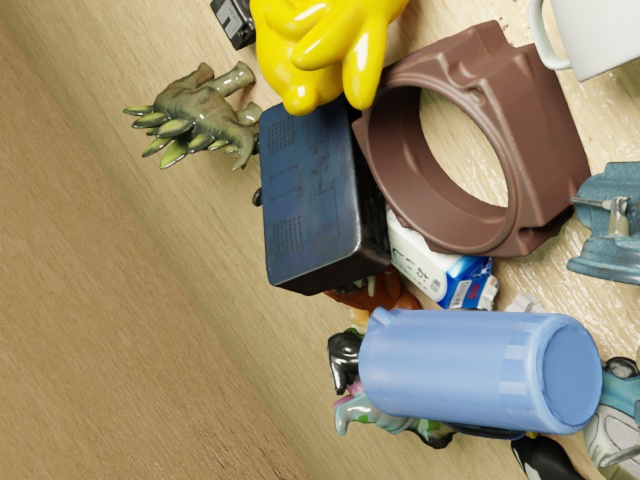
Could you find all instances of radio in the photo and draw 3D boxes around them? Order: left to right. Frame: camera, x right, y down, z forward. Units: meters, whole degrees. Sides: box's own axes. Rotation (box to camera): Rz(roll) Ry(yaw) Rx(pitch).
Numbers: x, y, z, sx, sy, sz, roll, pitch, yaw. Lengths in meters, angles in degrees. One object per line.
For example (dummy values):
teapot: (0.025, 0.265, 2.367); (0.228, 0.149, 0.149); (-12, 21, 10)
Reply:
radio: (0.002, -0.062, 0.621); (0.131, 0.073, 0.229); (-19, 65, 31)

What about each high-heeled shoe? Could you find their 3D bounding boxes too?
high-heeled shoe: (0.349, 0.380, 0.734); (0.145, 0.086, 0.248); (7, 124, 64)

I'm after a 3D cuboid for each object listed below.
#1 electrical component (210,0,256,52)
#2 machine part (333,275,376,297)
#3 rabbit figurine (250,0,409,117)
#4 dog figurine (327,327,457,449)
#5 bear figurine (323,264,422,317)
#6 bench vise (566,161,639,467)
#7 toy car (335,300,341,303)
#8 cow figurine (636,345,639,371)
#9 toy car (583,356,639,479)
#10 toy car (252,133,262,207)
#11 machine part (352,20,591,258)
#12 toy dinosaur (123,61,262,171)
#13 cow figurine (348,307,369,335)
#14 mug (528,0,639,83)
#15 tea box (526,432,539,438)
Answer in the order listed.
electrical component: (-0.111, -0.303, 0.733); (0.119, 0.048, 0.074); (-1, 120, 61)
machine part: (-0.001, -0.002, 0.711); (0.243, 0.079, 0.079); (40, 154, 48)
rabbit figurine: (0.014, -0.198, 0.478); (0.122, 0.162, 0.173); (28, 143, -28)
dog figurine: (0.125, 0.226, 0.833); (0.108, 0.219, 0.191); (98, 167, -74)
bear figurine: (0.089, 0.063, 0.793); (0.120, 0.132, 0.195); (-21, 139, 33)
bench vise: (0.252, 0.036, 0.347); (0.224, 0.129, 0.240); (-163, 76, -66)
toy car: (0.008, 0.037, 0.927); (0.202, 0.056, 0.073); (46, 169, 47)
cow figurine: (0.339, 0.117, 0.396); (0.195, 0.085, 0.127); (22, 134, 51)
toy car: (0.316, 0.195, 0.516); (0.162, 0.103, 0.109); (35, 149, 34)
toy car: (-0.074, -0.102, 0.924); (0.089, 0.053, 0.202); (27, 149, 16)
machine part: (0.132, -0.084, 0.513); (0.201, 0.087, 0.201); (2, 125, 61)
toy dinosaur: (-0.188, -0.190, 0.844); (0.472, 0.198, 0.104); (26, 146, 52)
cow figurine: (0.105, 0.176, 0.940); (0.167, 0.068, 0.098); (54, 164, 0)
mug: (0.179, -0.162, 0.339); (0.107, 0.081, 0.109); (69, 161, -5)
tea box: (0.220, 0.173, 0.710); (0.170, 0.068, 0.098); (16, 136, 54)
